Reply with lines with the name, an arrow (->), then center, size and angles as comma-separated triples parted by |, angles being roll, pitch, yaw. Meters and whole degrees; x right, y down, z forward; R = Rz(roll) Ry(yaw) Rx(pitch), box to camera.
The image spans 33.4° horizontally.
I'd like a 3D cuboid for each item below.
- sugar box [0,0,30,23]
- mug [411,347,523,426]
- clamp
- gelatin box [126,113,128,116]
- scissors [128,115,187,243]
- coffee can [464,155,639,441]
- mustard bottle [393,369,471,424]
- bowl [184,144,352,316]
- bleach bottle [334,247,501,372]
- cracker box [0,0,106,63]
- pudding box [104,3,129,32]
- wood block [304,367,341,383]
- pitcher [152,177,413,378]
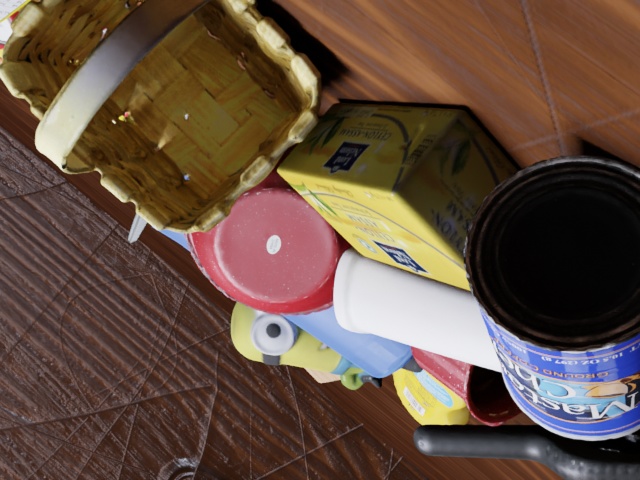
sugar box -> -0.209, -0.180, 0.643 | 0.048, 0.176, 0.093 | -7, -109, -59
mug -> 0.127, 0.094, 0.846 | 0.082, 0.093, 0.117 | 34, 142, 51
clamp -> 0.192, 0.163, 0.863 | 0.210, 0.164, 0.036 | 17, 117, 50
gelatin box -> -0.145, -0.143, 0.889 | 0.030, 0.073, 0.089 | 42, 170, -10
scissors -> -0.124, -0.063, 0.991 | 0.096, 0.016, 0.202 | 14, 129, 0
coffee can -> 0.136, 0.035, 0.554 | 0.103, 0.102, 0.140 | 34, 168, 29
mustard bottle -> 0.120, 0.129, 1.072 | 0.096, 0.058, 0.192 | 52, 163, 21
bowl -> -0.030, -0.005, 0.805 | 0.162, 0.162, 0.055 | 42, -160, -11
bleach bottle -> 0.121, 0.055, 0.707 | 0.102, 0.068, 0.251 | -4, -168, -35
cracker box -> -0.260, -0.235, 0.805 | 0.213, 0.072, 0.164 | 60, 161, -21
pudding box -> -0.207, -0.211, 0.919 | 0.114, 0.039, 0.090 | 31, 165, 40
wood block -> -0.006, 0.057, 1.098 | 0.090, 0.091, 0.206 | -15, 141, 21
pitcher -> -0.006, 0.001, 0.895 | 0.242, 0.145, 0.149 | 38, -178, -6
